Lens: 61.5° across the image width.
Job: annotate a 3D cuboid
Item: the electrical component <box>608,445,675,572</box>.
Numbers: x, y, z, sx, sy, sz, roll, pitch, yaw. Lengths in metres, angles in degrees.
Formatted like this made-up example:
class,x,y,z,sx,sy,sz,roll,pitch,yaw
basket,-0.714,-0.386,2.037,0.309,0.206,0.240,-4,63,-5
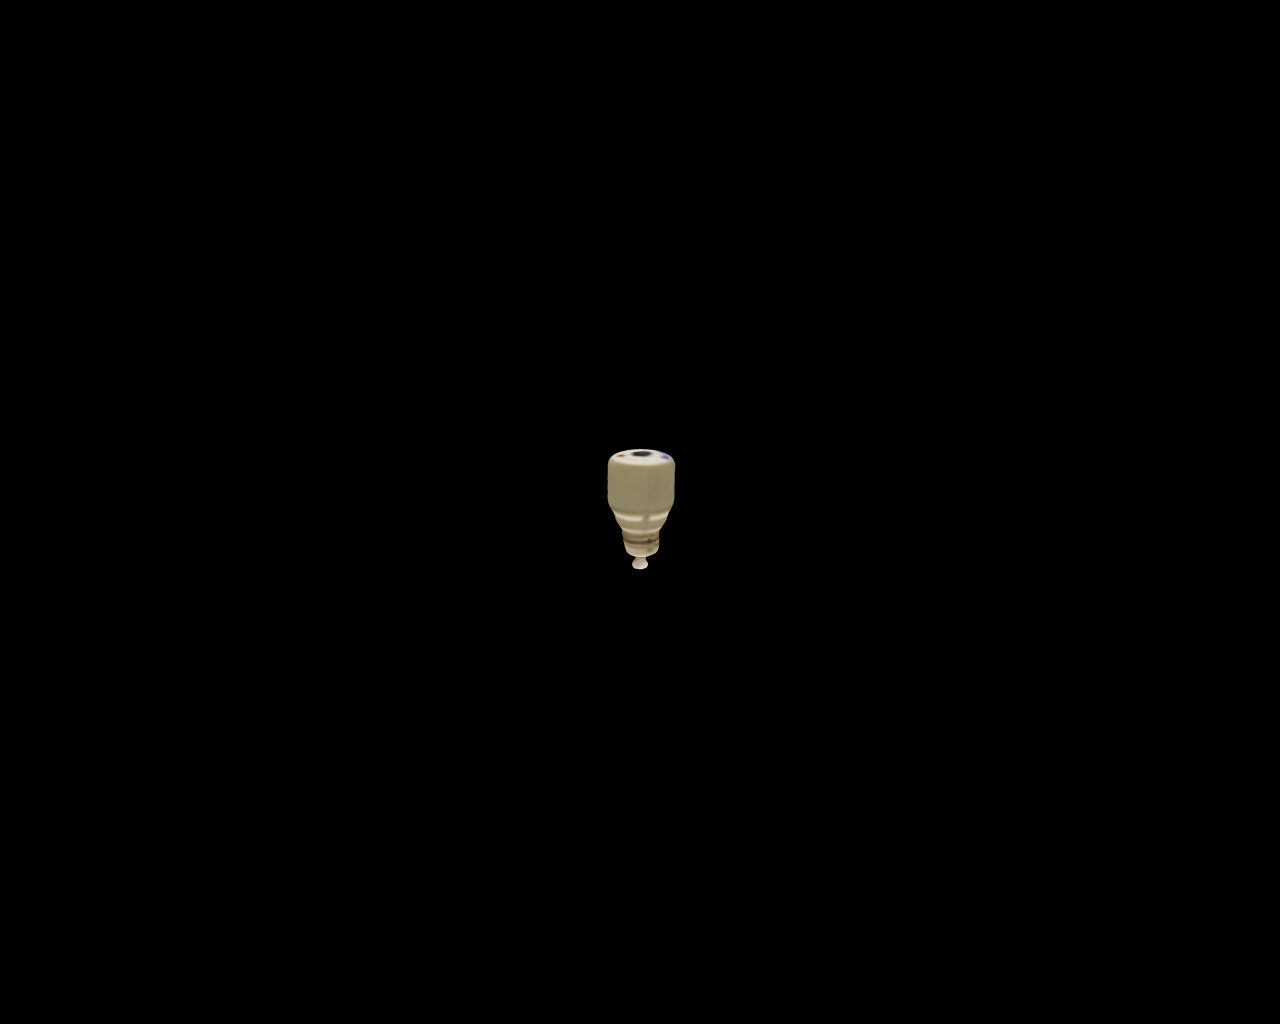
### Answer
class,x,y,z,sx,sy,sz,roll,pitch,yaw
electrical component,0.001,-0.003,0.650,0.040,0.078,0.040,0,17,0
